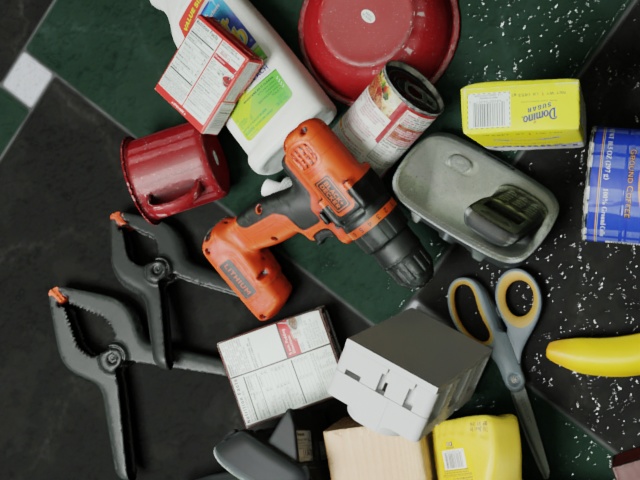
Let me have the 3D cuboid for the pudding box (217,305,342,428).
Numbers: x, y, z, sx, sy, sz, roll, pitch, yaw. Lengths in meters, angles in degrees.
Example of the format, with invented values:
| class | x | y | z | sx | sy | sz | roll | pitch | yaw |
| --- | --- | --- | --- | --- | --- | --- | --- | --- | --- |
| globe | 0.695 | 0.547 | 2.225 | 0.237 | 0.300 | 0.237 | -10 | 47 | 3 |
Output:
| class | x | y | z | sx | sy | sz | roll | pitch | yaw |
| --- | --- | --- | --- | --- | --- | --- | --- | --- | --- |
| pudding box | -0.034 | 0.124 | 1.043 | 0.113 | 0.039 | 0.090 | -20 | 86 | 9 |

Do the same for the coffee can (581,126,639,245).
| class | x | y | z | sx | sy | sz | roll | pitch | yaw |
| --- | --- | --- | --- | --- | --- | --- | --- | --- | --- |
| coffee can | 0.301 | -0.043 | 0.917 | 0.140 | 0.102 | 0.103 | 6 | 92 | 16 |

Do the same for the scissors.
| class | x | y | z | sx | sy | sz | roll | pitch | yaw |
| --- | --- | --- | --- | --- | --- | --- | --- | --- | --- |
| scissors | 0.194 | 0.114 | 0.994 | 0.096 | 0.016 | 0.202 | -35 | 81 | 15 |

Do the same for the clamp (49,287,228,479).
| class | x | y | z | sx | sy | sz | roll | pitch | yaw |
| --- | --- | --- | --- | --- | --- | --- | --- | --- | --- |
| clamp | -0.210 | 0.133 | 1.098 | 0.210 | 0.036 | 0.164 | 38 | 92 | 13 |

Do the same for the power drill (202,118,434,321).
| class | x | y | z | sx | sy | sz | roll | pitch | yaw |
| --- | --- | --- | --- | --- | --- | --- | --- | --- | --- |
| power drill | -0.007 | 0.001 | 0.994 | 0.188 | 0.057 | 0.184 | -36 | 95 | 35 |

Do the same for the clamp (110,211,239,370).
| class | x | y | z | sx | sy | sz | roll | pitch | yaw |
| --- | --- | --- | --- | --- | --- | --- | --- | --- | --- |
| clamp | -0.147 | 0.032 | 1.077 | 0.120 | 0.039 | 0.171 | -30 | 74 | -5 |

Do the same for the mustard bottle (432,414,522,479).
| class | x | y | z | sx | sy | sz | roll | pitch | yaw |
| --- | --- | --- | --- | --- | --- | --- | --- | --- | --- |
| mustard bottle | 0.144 | 0.252 | 0.934 | 0.096 | 0.058 | 0.191 | -27 | 64 | 57 |

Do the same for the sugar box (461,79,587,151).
| class | x | y | z | sx | sy | sz | roll | pitch | yaw |
| --- | --- | --- | --- | --- | --- | --- | --- | --- | --- |
| sugar box | 0.179 | -0.103 | 0.914 | 0.093 | 0.176 | 0.048 | 0 | 88 | 16 |

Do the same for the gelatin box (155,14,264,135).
| class | x | y | z | sx | sy | sz | roll | pitch | yaw |
| --- | --- | --- | --- | --- | --- | --- | --- | --- | --- |
| gelatin box | -0.105 | -0.156 | 1.009 | 0.073 | 0.030 | 0.089 | 43 | 111 | 21 |

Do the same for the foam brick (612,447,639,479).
| class | x | y | z | sx | sy | sz | roll | pitch | yaw |
| --- | --- | --- | --- | --- | --- | --- | --- | --- | --- |
| foam brick | 0.297 | 0.225 | 0.946 | 0.051 | 0.053 | 0.078 | -21 | 85 | 15 |

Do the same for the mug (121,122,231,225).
| class | x | y | z | sx | sy | sz | roll | pitch | yaw |
| --- | --- | --- | --- | --- | --- | --- | --- | --- | --- |
| mug | -0.139 | -0.063 | 1.043 | 0.081 | 0.117 | 0.093 | -17 | 122 | 10 |

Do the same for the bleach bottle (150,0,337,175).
| class | x | y | z | sx | sy | sz | roll | pitch | yaw |
| --- | --- | --- | --- | --- | --- | --- | --- | --- | --- |
| bleach bottle | -0.096 | -0.189 | 1.054 | 0.103 | 0.068 | 0.251 | -43 | 76 | 16 |

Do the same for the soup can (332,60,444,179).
| class | x | y | z | sx | sy | sz | roll | pitch | yaw |
| --- | --- | --- | --- | --- | --- | --- | --- | --- | --- |
| soup can | 0.057 | -0.107 | 0.990 | 0.068 | 0.068 | 0.102 | 49 | 124 | 10 |

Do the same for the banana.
| class | x | y | z | sx | sy | sz | roll | pitch | yaw |
| --- | --- | --- | --- | --- | --- | --- | --- | --- | --- |
| banana | 0.304 | 0.082 | 0.955 | 0.198 | 0.037 | 0.070 | -29 | 65 | 13 |

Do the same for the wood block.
| class | x | y | z | sx | sy | sz | roll | pitch | yaw |
| --- | --- | --- | --- | --- | --- | --- | --- | --- | --- |
| wood block | 0.071 | 0.267 | 0.993 | 0.091 | 0.090 | 0.206 | -10 | 88 | 15 |

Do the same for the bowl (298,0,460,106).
| class | x | y | z | sx | sy | sz | roll | pitch | yaw |
| --- | --- | --- | --- | --- | --- | --- | --- | --- | --- |
| bowl | 0.049 | -0.207 | 1.014 | 0.162 | 0.055 | 0.162 | 0 | 91 | 16 |
